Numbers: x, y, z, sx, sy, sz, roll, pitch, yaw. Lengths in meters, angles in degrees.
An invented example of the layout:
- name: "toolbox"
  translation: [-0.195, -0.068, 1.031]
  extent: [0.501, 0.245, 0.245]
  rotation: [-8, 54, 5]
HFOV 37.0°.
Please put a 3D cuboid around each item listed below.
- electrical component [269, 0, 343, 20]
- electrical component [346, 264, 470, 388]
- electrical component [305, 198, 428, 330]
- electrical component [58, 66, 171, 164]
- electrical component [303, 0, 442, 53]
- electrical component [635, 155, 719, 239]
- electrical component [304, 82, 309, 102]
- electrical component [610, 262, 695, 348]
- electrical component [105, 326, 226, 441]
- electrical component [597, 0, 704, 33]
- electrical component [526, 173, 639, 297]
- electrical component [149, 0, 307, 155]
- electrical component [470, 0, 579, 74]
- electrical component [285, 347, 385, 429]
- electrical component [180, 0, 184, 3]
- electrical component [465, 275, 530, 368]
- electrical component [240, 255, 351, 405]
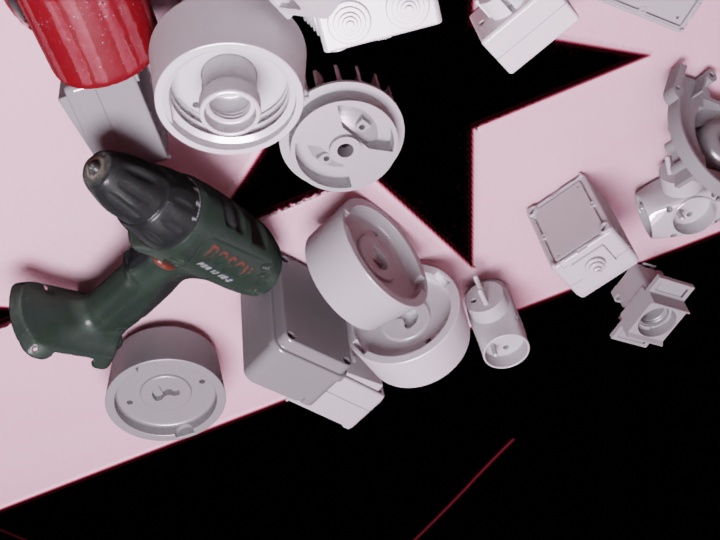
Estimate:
- name: "electrical component"
  translation: [-0.009, -0.258, 0.658]
  extent: [0.105, 0.060, 0.186]
  rotation: [42, 80, -34]
- name: "electrical component"
  translation: [0.047, 0.055, 0.971]
  extent: [0.108, 0.108, 0.060]
  rotation: [-22, 136, 8]
- name: "electrical component"
  translation: [0.000, 0.000, 0.914]
  extent: [0.060, 0.108, 0.108]
  rotation: [-35, 128, 26]
- name: "electrical component"
  translation: [-0.181, -0.118, 0.806]
  extent: [0.061, 0.061, 0.096]
  rotation: [-14, 131, 2]
- name: "electrical component"
  translation: [0.007, -0.194, 0.752]
  extent: [0.100, 0.099, 0.048]
  rotation: [-14, 118, 2]
- name: "electrical component"
  translation: [0.284, -0.073, 0.943]
  extent: [0.077, 0.044, 0.079]
  rotation: [-19, 131, 6]
- name: "electrical component"
  translation: [-0.095, -0.140, 0.803]
  extent: [0.096, 0.061, 0.061]
  rotation: [-30, 129, 15]
- name: "electrical component"
  translation: [0.271, 0.031, 1.017]
  extent: [0.042, 0.063, 0.081]
  rotation: [15, 126, -23]
- name: "electrical component"
  translation: [-0.179, 0.100, 0.993]
  extent: [0.108, 0.060, 0.108]
  rotation: [-5, 131, -6]
- name: "electrical component"
  translation: [0.218, -0.223, 0.790]
  extent: [0.096, 0.061, 0.061]
  rotation: [15, 126, -21]
- name: "electrical component"
  translation: [0.197, -0.024, 0.934]
  extent: [0.062, 0.096, 0.061]
  rotation: [-35, 128, 18]
- name: "electrical component"
  translation: [-0.088, -0.125, 0.723]
  extent: [0.108, 0.060, 0.108]
  rotation: [-4, 141, -4]
- name: "electrical component"
  translation: [0.111, -0.200, 0.800]
  extent: [0.066, 0.047, 0.077]
  rotation: [-38, 125, 20]
- name: "electrical component"
  translation: [-0.029, 0.096, 1.018]
  extent: [0.096, 0.061, 0.061]
  rotation: [29, 120, -30]
- name: "electrical component"
  translation: [-0.096, -0.206, 0.735]
  extent: [0.051, 0.080, 0.080]
  rotation: [-24, 130, 17]
- name: "electrical component"
  translation: [0.120, 0.037, 0.985]
  extent: [0.043, 0.077, 0.079]
  rotation: [-23, 130, 9]
- name: "electrical component"
  translation: [-0.056, 0.051, 0.941]
  extent: [0.078, 0.113, 0.057]
  rotation: [27, 123, -29]
